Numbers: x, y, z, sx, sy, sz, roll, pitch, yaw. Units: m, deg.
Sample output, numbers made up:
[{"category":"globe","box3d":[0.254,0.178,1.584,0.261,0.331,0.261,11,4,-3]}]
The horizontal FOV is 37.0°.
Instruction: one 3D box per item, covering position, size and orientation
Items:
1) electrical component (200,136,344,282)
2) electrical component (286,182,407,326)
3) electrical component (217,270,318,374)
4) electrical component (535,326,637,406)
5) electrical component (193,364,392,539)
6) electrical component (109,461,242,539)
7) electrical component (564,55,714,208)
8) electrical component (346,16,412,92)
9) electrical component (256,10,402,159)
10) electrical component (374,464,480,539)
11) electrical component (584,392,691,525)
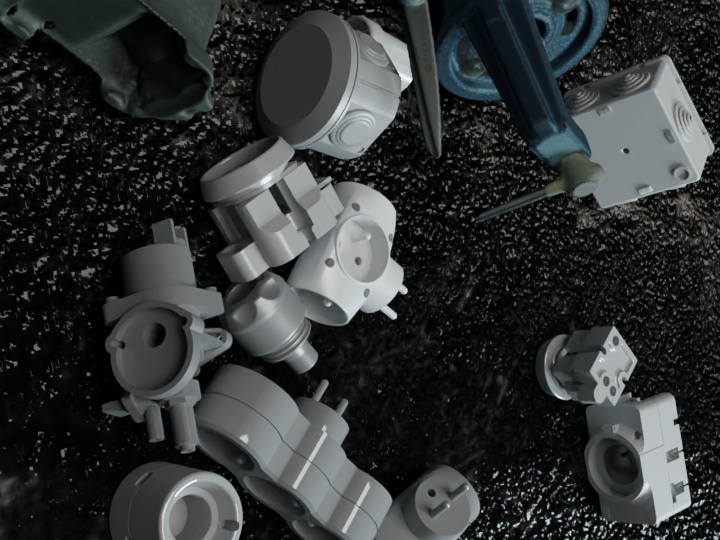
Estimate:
[{"category":"electrical component","box3d":[-0.054,-0.039,0.606,0.078,0.058,0.057,-39,111,-29]},{"category":"electrical component","box3d":[0.000,0.000,0.657,0.079,0.044,0.077,40,61,-30]},{"category":"electrical component","box3d":[-0.049,0.033,0.612,0.062,0.043,0.043,51,56,-27]},{"category":"electrical component","box3d":[0.162,0.070,0.782,0.048,0.055,0.066,52,56,-24]},{"category":"electrical component","box3d":[-0.031,0.098,0.613,0.138,0.052,0.073,48,57,-27]},{"category":"electrical component","box3d":[-0.094,0.128,0.558,0.055,0.047,0.055,6,81,-40]},{"category":"electrical component","box3d":[0.206,-0.101,0.813,0.099,0.100,0.048,56,41,-21]},{"category":"electrical component","box3d":[0.009,-0.135,0.684,0.046,0.040,0.040,16,75,-45]},{"category":"electrical component","box3d":[-0.019,-0.106,0.630,0.051,0.080,0.080,14,76,-44]},{"category":"electrical component","box3d":[0.042,0.151,0.655,0.077,0.079,0.043,-33,77,-38]},{"category":"electrical component","box3d":[0.209,0.143,0.818,0.056,0.050,0.089,-11,92,-41]}]
